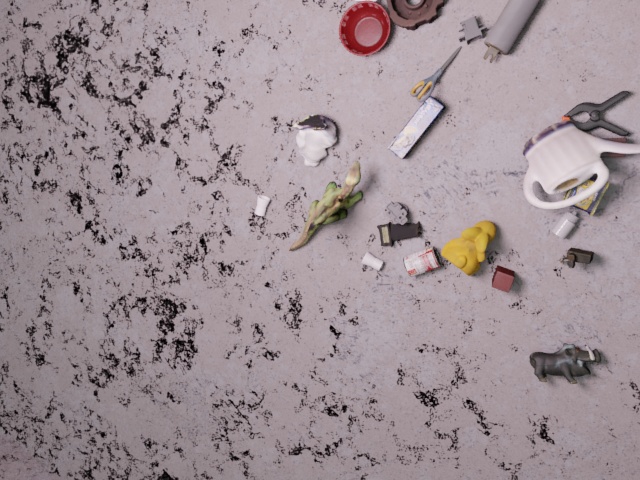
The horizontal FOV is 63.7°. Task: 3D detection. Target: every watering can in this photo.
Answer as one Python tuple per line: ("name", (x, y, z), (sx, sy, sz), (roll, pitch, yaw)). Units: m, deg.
("watering can", (0.690, -0.226, 1.366), (0.343, 0.103, 0.228), (-33, 61, 26))

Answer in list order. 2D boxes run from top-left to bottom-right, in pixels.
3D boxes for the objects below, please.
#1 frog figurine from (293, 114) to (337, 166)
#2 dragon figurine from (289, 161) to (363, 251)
("frog figurine", (-0.010, -0.319, 1.665), (0.137, 0.126, 0.156), (-3, 134, 12))
("dragon figurine", (0.005, -0.081, 1.605), (0.122, 0.245, 0.406), (41, 107, 4))
